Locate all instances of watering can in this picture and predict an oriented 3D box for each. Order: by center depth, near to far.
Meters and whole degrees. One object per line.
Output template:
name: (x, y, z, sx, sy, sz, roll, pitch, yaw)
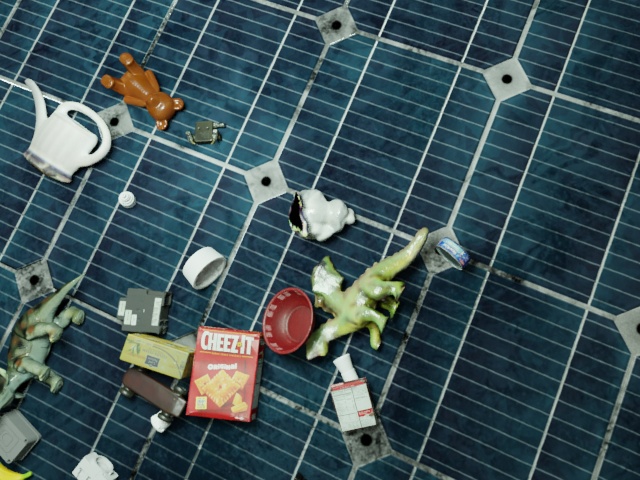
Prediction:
watering can: (-0.756, -0.304, 1.468, 0.349, 0.103, 0.225, 32, 84, 12)

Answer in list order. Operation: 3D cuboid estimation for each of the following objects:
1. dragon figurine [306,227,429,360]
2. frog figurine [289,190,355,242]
dragon figurine: (0.086, 0.117, 1.278, 0.244, 0.121, 0.413, 23, 82, 19)
frog figurine: (0.004, -0.067, 1.338, 0.160, 0.120, 0.139, -7, 66, -31)
